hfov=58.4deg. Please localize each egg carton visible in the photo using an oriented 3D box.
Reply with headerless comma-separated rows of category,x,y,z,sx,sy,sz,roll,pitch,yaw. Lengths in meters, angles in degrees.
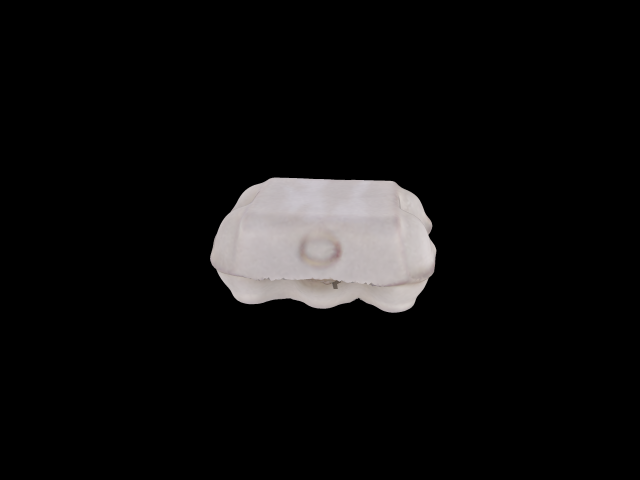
egg carton,0.004,0.001,0.400,0.150,0.069,0.107,2,24,5
